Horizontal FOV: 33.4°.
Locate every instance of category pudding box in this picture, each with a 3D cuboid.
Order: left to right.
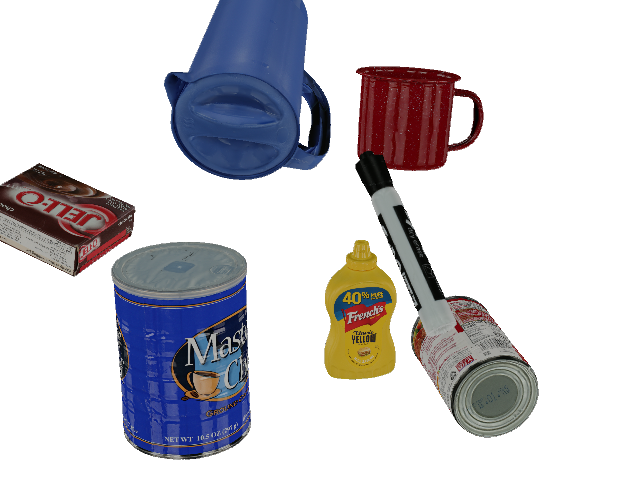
[{"bbox_3d":[-0.239,-0.020,0.965,0.113,0.039,0.089,22,31,16],"label":"pudding box"}]

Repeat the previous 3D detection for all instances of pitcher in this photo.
[{"bbox_3d":[-0.068,-0.183,1.170,0.145,0.149,0.242,-7,40,13],"label":"pitcher"}]

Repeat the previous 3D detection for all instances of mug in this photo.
[{"bbox_3d":[0.088,-0.109,0.956,0.117,0.081,0.093,2,16,-6],"label":"mug"}]

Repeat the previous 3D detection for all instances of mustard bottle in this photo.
[{"bbox_3d":[0.054,0.091,1.436,0.096,0.192,0.058,-3,21,-8],"label":"mustard bottle"}]

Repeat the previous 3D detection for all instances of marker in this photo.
[{"bbox_3d":[0.049,-0.001,0.637,0.020,0.121,0.020,-19,-20,-7],"label":"marker"}]

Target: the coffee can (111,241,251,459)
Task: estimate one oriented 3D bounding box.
[{"bbox_3d":[-0.107,0.084,0.834,0.103,0.140,0.103,0,20,0],"label":"coffee can"}]

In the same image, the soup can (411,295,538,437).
[{"bbox_3d":[0.115,0.093,0.807,0.068,0.068,0.102,0,22,-13],"label":"soup can"}]
